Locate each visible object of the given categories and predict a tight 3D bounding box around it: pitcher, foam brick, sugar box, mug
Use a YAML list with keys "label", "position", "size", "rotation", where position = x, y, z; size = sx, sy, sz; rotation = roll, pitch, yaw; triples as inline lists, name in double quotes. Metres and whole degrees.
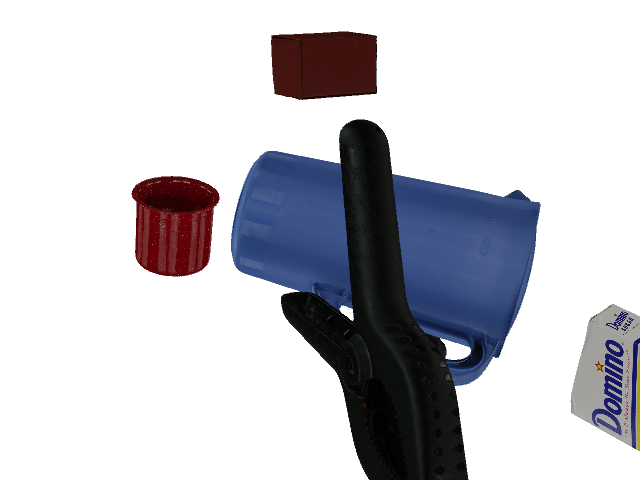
- label: "pitcher"
  position: [0.051, 0.013, 0.886]
  size: [0.243, 0.145, 0.149]
  rotation: [15, 17, 8]
- label: "foam brick"
  position: [0.004, -0.151, 0.918]
  size: [0.078, 0.051, 0.053]
  rotation: [-9, 18, -28]
- label: "sugar box"
  position: [0.278, 0.128, 0.807]
  size: [0.176, 0.093, 0.048]
  rotation: [26, 35, 35]
- label: "mug"
  position: [-0.162, -0.020, 1.162]
  size: [0.093, 0.081, 0.117]
  rotation: [-4, 29, -21]

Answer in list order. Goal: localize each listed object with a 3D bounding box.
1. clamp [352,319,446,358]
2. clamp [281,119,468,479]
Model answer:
- label: "clamp"
  position: [0.082, 0.077, 1.193]
  size: [0.120, 0.171, 0.039]
  rotation: [7, -42, 1]
- label: "clamp"
  position: [0.032, 0.053, 0.551]
  size: [0.036, 0.165, 0.210]
  rotation: [-6, 46, -21]
